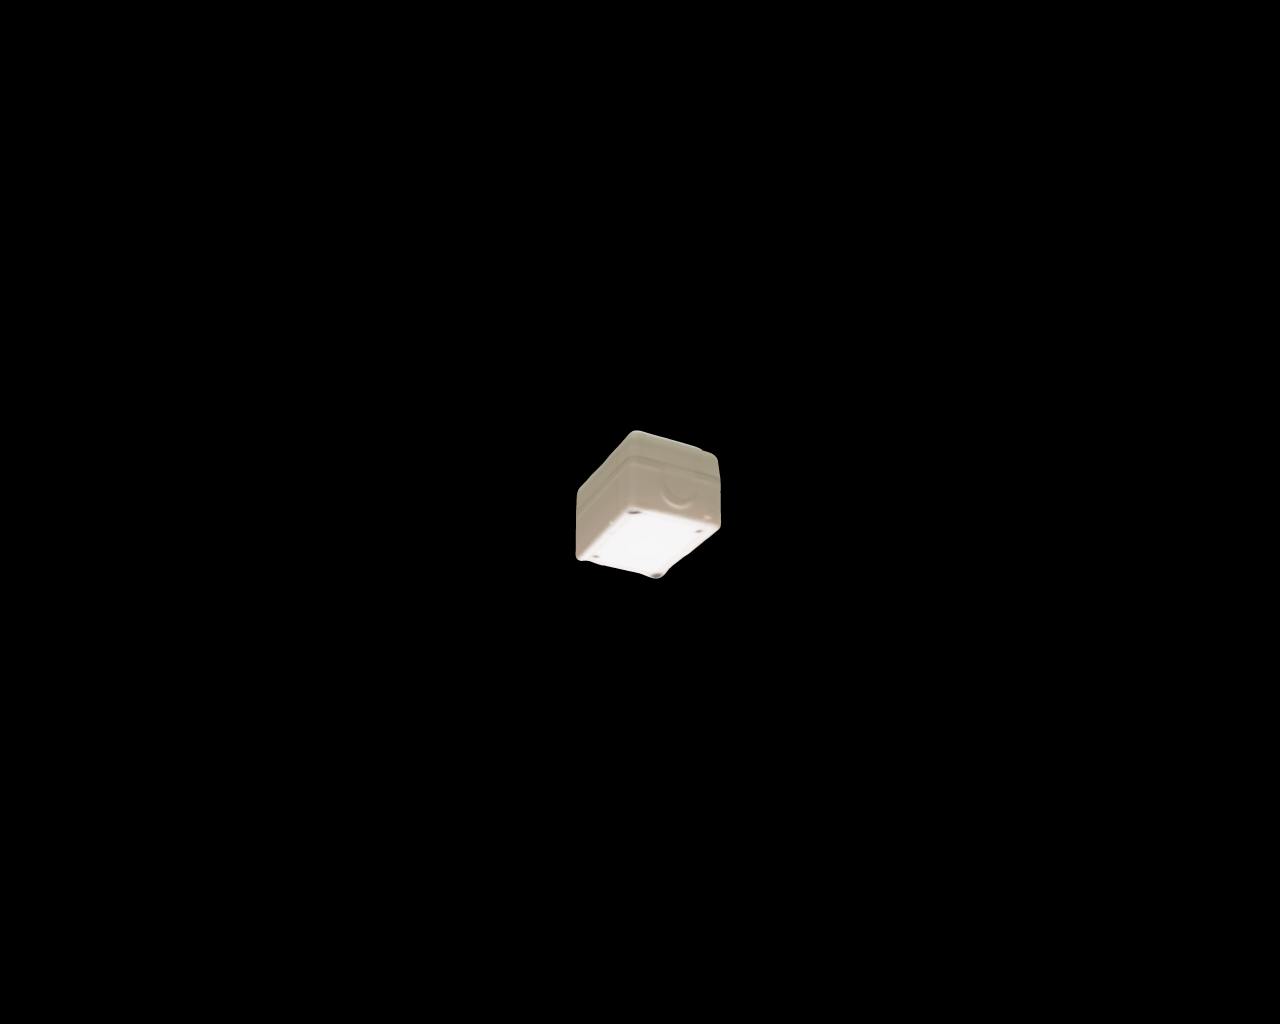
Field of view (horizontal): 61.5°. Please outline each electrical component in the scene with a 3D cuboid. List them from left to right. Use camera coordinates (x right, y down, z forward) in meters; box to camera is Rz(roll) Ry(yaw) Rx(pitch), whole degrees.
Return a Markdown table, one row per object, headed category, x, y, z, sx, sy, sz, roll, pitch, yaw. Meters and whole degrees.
| category | x | y | z | sx | sy | sz | roll | pitch | yaw |
| --- | --- | --- | --- | --- | --- | --- | --- | --- | --- |
| electrical component | 0.001 | -0.003 | 0.650 | 0.062 | 0.061 | 0.096 | 14 | -32 | -24 |
